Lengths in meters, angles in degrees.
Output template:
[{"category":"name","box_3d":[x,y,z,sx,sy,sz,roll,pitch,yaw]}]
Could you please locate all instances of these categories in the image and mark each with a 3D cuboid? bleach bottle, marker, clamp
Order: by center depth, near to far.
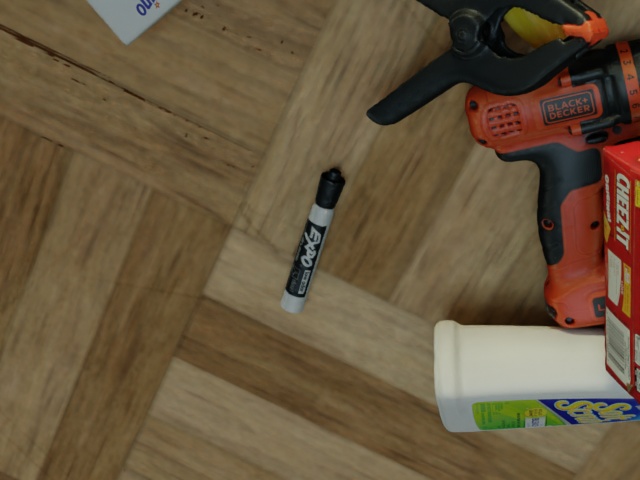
[{"category":"clamp","box_3d":[0.092,-0.140,0.670,0.172,0.039,0.120,-5,108,35]},{"category":"bleach bottle","box_3d":[0.211,0.096,0.763,0.251,0.068,0.102,-3,152,12]},{"category":"marker","box_3d":[-0.005,0.001,0.799,0.020,0.020,0.121,19,117,2]}]

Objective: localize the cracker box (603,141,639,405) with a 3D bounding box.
[{"category":"cracker box","box_3d":[0.289,0.005,0.670,0.213,0.072,0.164,-12,115,-9]}]

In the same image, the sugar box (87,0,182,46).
[{"category":"sugar box","box_3d":[-0.149,-0.227,0.704,0.093,0.048,0.176,-33,108,25]}]

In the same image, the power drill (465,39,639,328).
[{"category":"power drill","box_3d":[0.205,-0.040,0.718,0.185,0.057,0.187,-11,111,16]}]

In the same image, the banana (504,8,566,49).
[{"category":"banana","box_3d":[0.120,-0.209,0.656,0.070,0.037,0.198,13,123,29]}]
